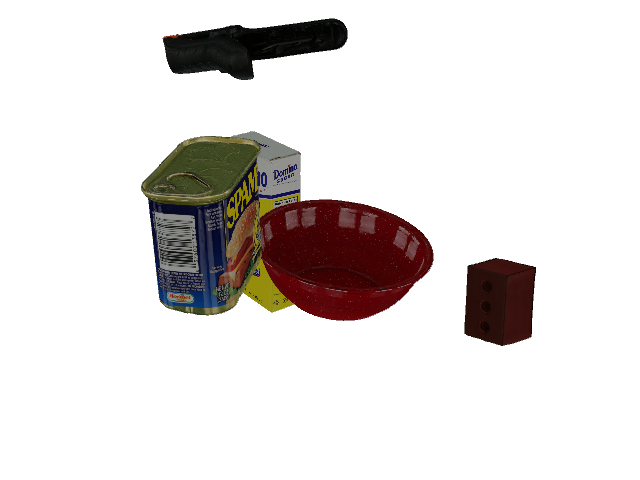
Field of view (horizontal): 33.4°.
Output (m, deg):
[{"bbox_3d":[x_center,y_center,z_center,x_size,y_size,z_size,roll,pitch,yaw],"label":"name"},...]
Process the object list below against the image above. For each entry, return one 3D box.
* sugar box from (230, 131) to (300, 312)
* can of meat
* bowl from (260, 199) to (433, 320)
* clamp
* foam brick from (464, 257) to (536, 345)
[{"bbox_3d":[-0.063,-0.021,1.155,0.048,0.176,0.093,-18,29,-32],"label":"sugar box"},{"bbox_3d":[-0.073,-0.011,0.695,0.057,0.084,0.102,4,26,12],"label":"can of meat"},{"bbox_3d":[0.017,0.024,0.949,0.162,0.055,0.162,5,29,-3],"label":"bowl"},{"bbox_3d":[-0.063,-0.161,0.884,0.120,0.039,0.172,-16,21,-34],"label":"clamp"},{"bbox_3d":[0.186,0.063,1.105,0.051,0.078,0.053,-14,20,-42],"label":"foam brick"}]
